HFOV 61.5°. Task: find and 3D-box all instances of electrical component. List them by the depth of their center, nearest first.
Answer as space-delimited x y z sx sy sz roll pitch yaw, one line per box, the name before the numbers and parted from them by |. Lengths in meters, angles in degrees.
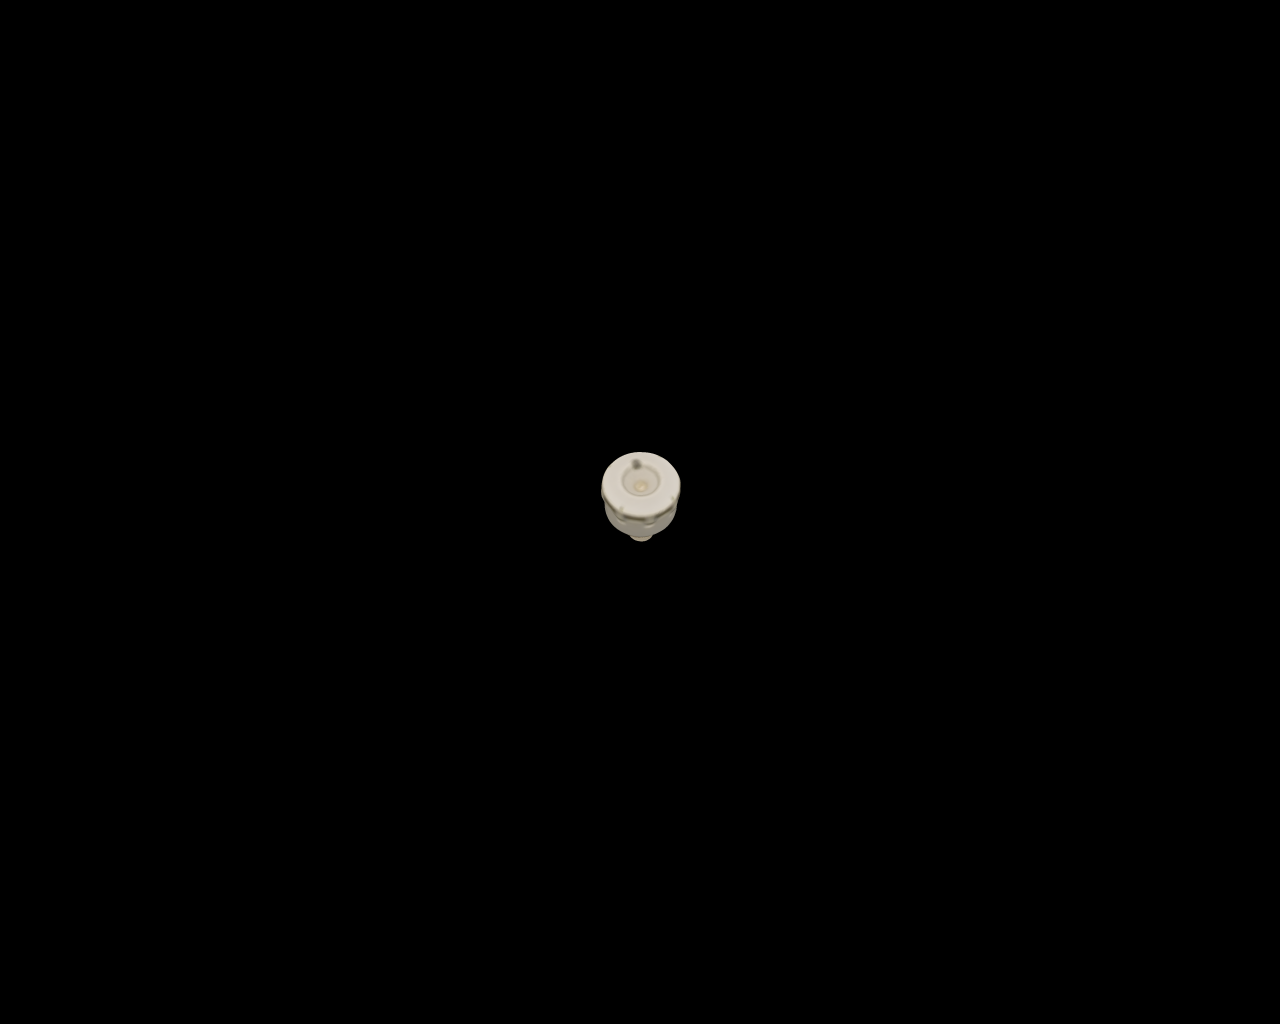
electrical component | 0.001 -0.003 0.650 0.048 0.048 0.062 0 -32 0
